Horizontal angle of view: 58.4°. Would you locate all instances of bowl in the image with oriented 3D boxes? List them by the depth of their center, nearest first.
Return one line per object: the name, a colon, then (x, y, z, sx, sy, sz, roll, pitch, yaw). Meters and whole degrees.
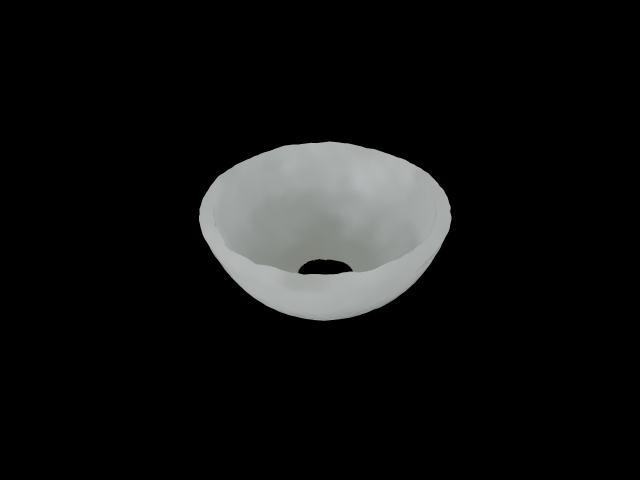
bowl: (0.004, 0.001, 0.400, 0.167, 0.075, 0.167, 0, 37, 0)
